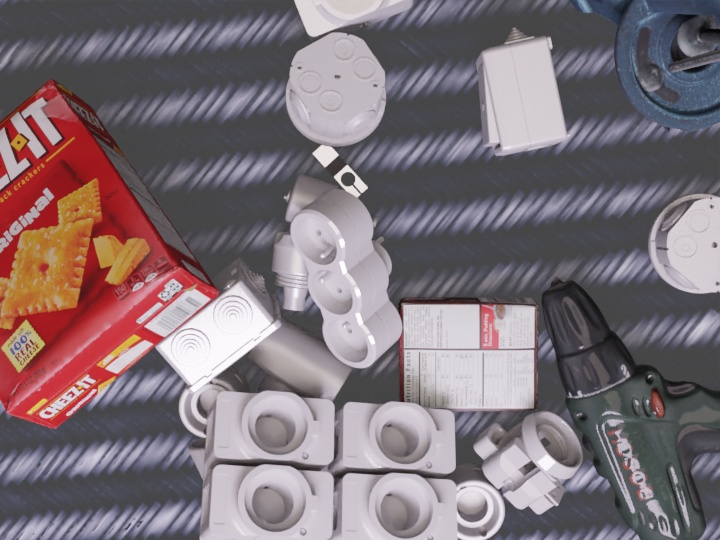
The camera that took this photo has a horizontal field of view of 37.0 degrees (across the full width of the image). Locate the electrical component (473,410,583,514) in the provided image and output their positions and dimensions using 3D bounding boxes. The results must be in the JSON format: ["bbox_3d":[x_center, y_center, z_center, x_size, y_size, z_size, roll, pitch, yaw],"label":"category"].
[{"bbox_3d":[0.138,0.148,0.852,0.078,0.058,0.057,46,124,0],"label":"electrical component"}]

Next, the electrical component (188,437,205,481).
[{"bbox_3d":[-0.111,0.169,0.879,0.044,0.044,0.065,-13,97,2],"label":"electrical component"}]

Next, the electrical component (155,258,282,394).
[{"bbox_3d":[-0.112,0.040,0.844,0.100,0.099,0.048,-38,104,3],"label":"electrical component"}]

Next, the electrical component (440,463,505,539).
[{"bbox_3d":[0.090,0.189,0.871,0.055,0.047,0.055,0,93,1],"label":"electrical component"}]

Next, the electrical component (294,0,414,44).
[{"bbox_3d":[-0.006,-0.219,0.849,0.089,0.055,0.050,-22,92,2],"label":"electrical component"}]

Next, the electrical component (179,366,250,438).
[{"bbox_3d":[-0.119,0.107,0.871,0.055,0.047,0.055,0,95,0],"label":"electrical component"}]

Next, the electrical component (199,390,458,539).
[{"bbox_3d":[-0.022,0.155,0.817,0.186,0.060,0.105,6,67,-14],"label":"electrical component"}]

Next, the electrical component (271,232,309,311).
[{"bbox_3d":[-0.050,0.001,0.867,0.043,0.043,0.062,7,94,1],"label":"electrical component"}]

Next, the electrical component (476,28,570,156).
[{"bbox_3d":[0.122,-0.141,0.846,0.061,0.061,0.096,-12,93,2],"label":"electrical component"}]

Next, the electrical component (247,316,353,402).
[{"bbox_3d":[-0.057,0.088,0.871,0.077,0.044,0.079,31,94,0],"label":"electrical component"}]

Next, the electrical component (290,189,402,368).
[{"bbox_3d":[0.000,0.000,0.842,0.052,0.074,0.138,3,120,39],"label":"electrical component"}]

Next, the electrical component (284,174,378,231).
[{"bbox_3d":[-0.024,-0.049,0.865,0.078,0.040,0.040,18,93,0],"label":"electrical component"}]

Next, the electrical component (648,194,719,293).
[{"bbox_3d":[0.274,-0.021,0.854,0.080,0.051,0.080,0,93,1],"label":"electrical component"}]

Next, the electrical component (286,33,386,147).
[{"bbox_3d":[-0.018,-0.142,0.847,0.080,0.051,0.080,1,76,-3],"label":"electrical component"}]
